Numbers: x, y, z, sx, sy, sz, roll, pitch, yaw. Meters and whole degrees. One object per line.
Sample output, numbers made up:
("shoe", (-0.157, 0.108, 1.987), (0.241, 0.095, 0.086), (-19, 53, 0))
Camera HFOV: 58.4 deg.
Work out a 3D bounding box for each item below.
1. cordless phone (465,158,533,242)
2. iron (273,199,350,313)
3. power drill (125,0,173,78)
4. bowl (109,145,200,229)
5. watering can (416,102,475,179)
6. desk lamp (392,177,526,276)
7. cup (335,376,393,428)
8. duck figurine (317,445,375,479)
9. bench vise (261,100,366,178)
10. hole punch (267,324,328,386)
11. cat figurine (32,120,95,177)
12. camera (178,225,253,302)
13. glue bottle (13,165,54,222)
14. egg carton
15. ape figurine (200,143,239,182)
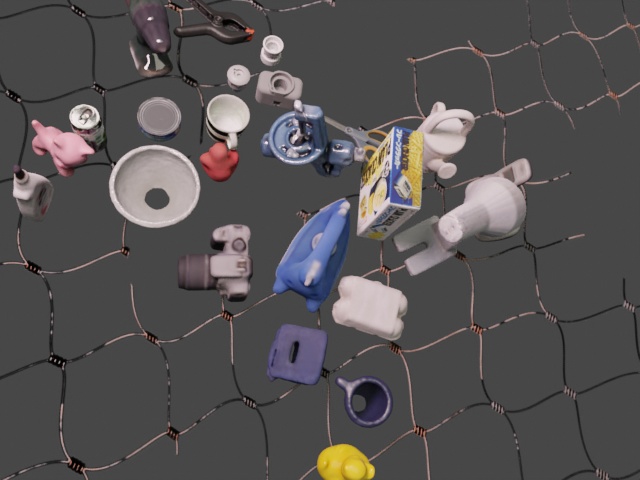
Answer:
("cordless phone", (0.393, -0.083, 1.218), (0.094, 0.185, 0.147), (-7, 76, -15))
("iron", (0.010, 0.004, 1.124), (0.119, 0.141, 0.258), (28, 70, -4))
("power drill", (-0.337, -0.416, 1.127), (0.076, 0.208, 0.229), (-19, 79, -17))
("bowl", (-0.317, -0.094, 1.110), (0.168, 0.074, 0.167), (4, 73, -12))
("watering can", (0.262, -0.215, 1.220), (0.101, 0.194, 0.173), (-18, 79, -17))
("desk lamp", (0.283, -0.026, 1.160), (0.203, 0.213, 0.118), (-26, 81, -19))
("cup", (0.070, 0.298, 1.078), (0.118, 0.095, 0.092), (35, 69, -2))
("duck figurine", (0.050, 0.415, 1.044), (0.104, 0.086, 0.077), (14, 71, -9))
("bench vise", (-0.005, -0.213, 1.142), (0.208, 0.219, 0.121), (-5, 75, -15))
("hole punch", (-0.044, 0.218, 1.076), (0.101, 0.091, 0.109), (15, 71, -8))
("cat figurine", (-0.484, -0.177, 1.071), (0.128, 0.117, 0.067), (38, 69, 0))
("camera", (-0.199, 0.042, 1.084), (0.137, 0.100, 0.143), (0, 74, -13))
("glue bottle", (-0.513, -0.092, 1.010), (0.037, 0.173, 0.078), (12, 72, -9))
("egg carton", (0.101, 0.135, 1.146), (0.150, 0.069, 0.107), (18, 71, -8))
("ape figurine", (-0.201, -0.163, 1.149), (0.078, 0.092, 0.076), (7, 73, -11))
